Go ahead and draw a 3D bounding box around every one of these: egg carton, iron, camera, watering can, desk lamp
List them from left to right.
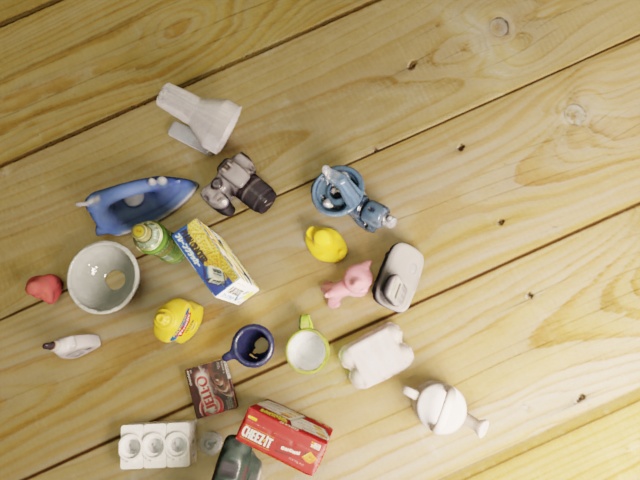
[{"bbox_3d":[-0.415,-0.103,1.302,0.258,0.141,0.118,-21,79,0],"label":"iron"},{"bbox_3d":[-0.268,-0.267,1.286,0.203,0.213,0.118,26,82,8],"label":"desk lamp"},{"bbox_3d":[-0.180,-0.112,1.309,0.136,0.101,0.143,38,84,10],"label":"camera"},{"bbox_3d":[0.122,0.251,1.238,0.150,0.069,0.107,-29,79,-2],"label":"egg carton"},{"bbox_3d":[0.250,0.339,1.150,0.172,0.194,0.101,3,80,5],"label":"watering can"}]

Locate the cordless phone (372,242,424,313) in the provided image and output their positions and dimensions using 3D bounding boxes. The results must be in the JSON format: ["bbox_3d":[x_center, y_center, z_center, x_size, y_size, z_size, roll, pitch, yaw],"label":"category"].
[{"bbox_3d":[0.168,0.073,1.208,0.094,0.185,0.148,17,81,7],"label":"cordless phone"}]

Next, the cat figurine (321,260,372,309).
[{"bbox_3d":[0.063,0.096,1.246,0.128,0.118,0.067,-26,79,-1],"label":"cat figurine"}]

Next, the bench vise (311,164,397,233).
[{"bbox_3d":[0.073,-0.103,1.230,0.207,0.220,0.121,12,81,6],"label":"bench vise"}]

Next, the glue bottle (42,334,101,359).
[{"bbox_3d":[-0.545,0.228,1.234,0.078,0.173,0.037,-25,79,-1],"label":"glue bottle"}]

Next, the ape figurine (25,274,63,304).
[{"bbox_3d":[-0.635,0.110,1.303,0.076,0.092,0.078,-34,79,-2],"label":"ape figurine"}]

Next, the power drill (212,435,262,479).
[{"bbox_3d":[-0.176,0.502,1.141,0.075,0.208,0.230,11,80,6],"label":"power drill"}]

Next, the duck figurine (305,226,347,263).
[{"bbox_3d":[0.012,0.005,1.282,0.104,0.086,0.077,34,84,9],"label":"duck figurine"}]

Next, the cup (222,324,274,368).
[{"bbox_3d":[-0.150,0.236,1.246,0.118,0.095,0.091,-24,79,-1],"label":"cup"}]

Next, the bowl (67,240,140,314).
[{"bbox_3d":[-0.481,0.088,1.305,0.167,0.075,0.167,-1,80,4],"label":"bowl"}]
